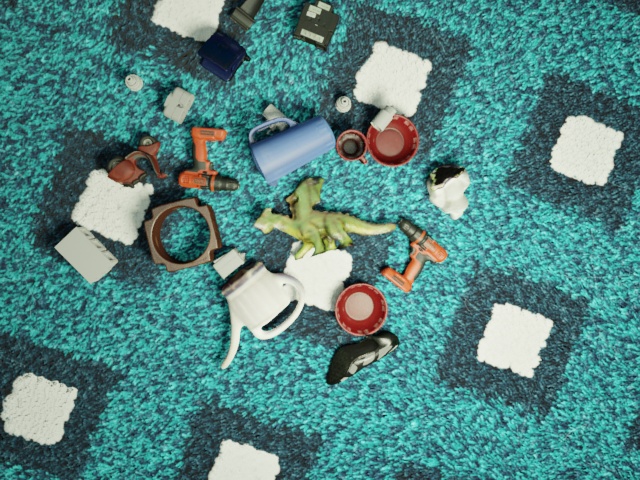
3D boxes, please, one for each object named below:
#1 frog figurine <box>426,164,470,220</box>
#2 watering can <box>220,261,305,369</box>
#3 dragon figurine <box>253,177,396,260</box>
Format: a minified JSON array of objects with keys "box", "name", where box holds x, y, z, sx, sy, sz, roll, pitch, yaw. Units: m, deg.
[{"box":[0.402,-0.149,1.580,0.138,0.124,0.156,-43,129,-8],"name":"frog figurine"},{"box":[-0.212,0.211,1.544,0.348,0.104,0.224,-38,92,-1],"name":"watering can"},{"box":[0.005,-0.078,1.557,0.411,0.121,0.244,-17,84,-9],"name":"dragon figurine"}]
